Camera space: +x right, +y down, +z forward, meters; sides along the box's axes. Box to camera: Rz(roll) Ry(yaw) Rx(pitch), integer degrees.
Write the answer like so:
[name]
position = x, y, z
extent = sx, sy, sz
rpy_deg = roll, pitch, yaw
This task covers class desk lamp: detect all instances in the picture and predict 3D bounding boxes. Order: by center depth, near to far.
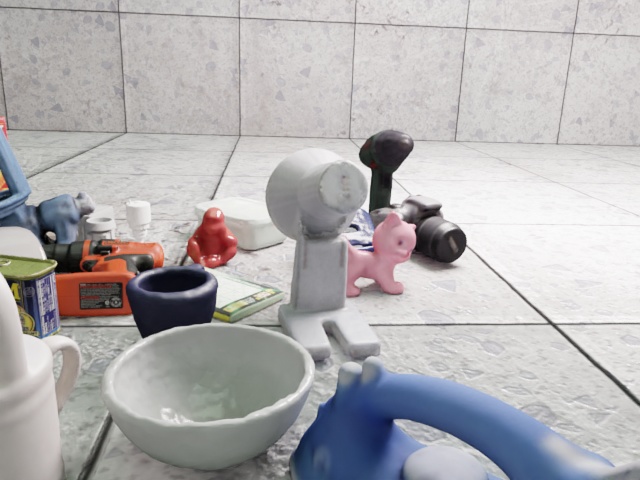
[desk lamp]
position = 0.006, 0.002, 0.680
extent = 0.118, 0.214, 0.203
rpy_deg = -2, 17, -15

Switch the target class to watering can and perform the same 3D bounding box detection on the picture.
[watering can]
position = -0.226, 0.099, 0.360
extent = 0.101, 0.194, 0.173
rpy_deg = 3, 17, 3

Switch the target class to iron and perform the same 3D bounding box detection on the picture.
[iron]
position = 0.069, 0.142, 0.347
extent = 0.257, 0.141, 0.119
rpy_deg = 18, 23, 42

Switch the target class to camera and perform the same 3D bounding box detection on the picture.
[camera]
position = 0.170, -0.017, 0.963
extent = 0.143, 0.101, 0.136
rpy_deg = -6, 18, -25

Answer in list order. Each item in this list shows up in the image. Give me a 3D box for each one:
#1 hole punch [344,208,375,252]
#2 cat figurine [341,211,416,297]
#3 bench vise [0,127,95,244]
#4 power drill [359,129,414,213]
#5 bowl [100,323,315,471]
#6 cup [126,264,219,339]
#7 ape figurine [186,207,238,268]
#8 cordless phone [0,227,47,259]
[hole punch]
position = 0.040, -0.001, 0.911
extent = 0.109, 0.091, 0.101
rpy_deg = -3, 17, -15
[cat figurine]
position = 0.084, 0.014, 0.819
extent = 0.128, 0.118, 0.067
rpy_deg = -3, 17, -15
[bench vise]
position = -0.464, -0.077, 0.874
extent = 0.208, 0.220, 0.121
rpy_deg = -10, 20, -34
[power drill]
position = 0.119, -0.102, 1.051
extent = 0.076, 0.208, 0.229
rpy_deg = -1, 17, -10
[bowl]
position = -0.088, 0.134, 0.469
extent = 0.167, 0.075, 0.167
rpy_deg = 2, 17, 0
[cup]
position = -0.149, 0.080, 0.607
extent = 0.091, 0.095, 0.118
rpy_deg = 5, 17, 8
[ape figurine]
position = -0.168, -0.006, 0.899
extent = 0.078, 0.092, 0.076
rpy_deg = 1, 17, -3
[cordless phone]
position = -0.429, -0.011, 0.718
extent = 0.093, 0.185, 0.148
rpy_deg = 16, 21, 38
